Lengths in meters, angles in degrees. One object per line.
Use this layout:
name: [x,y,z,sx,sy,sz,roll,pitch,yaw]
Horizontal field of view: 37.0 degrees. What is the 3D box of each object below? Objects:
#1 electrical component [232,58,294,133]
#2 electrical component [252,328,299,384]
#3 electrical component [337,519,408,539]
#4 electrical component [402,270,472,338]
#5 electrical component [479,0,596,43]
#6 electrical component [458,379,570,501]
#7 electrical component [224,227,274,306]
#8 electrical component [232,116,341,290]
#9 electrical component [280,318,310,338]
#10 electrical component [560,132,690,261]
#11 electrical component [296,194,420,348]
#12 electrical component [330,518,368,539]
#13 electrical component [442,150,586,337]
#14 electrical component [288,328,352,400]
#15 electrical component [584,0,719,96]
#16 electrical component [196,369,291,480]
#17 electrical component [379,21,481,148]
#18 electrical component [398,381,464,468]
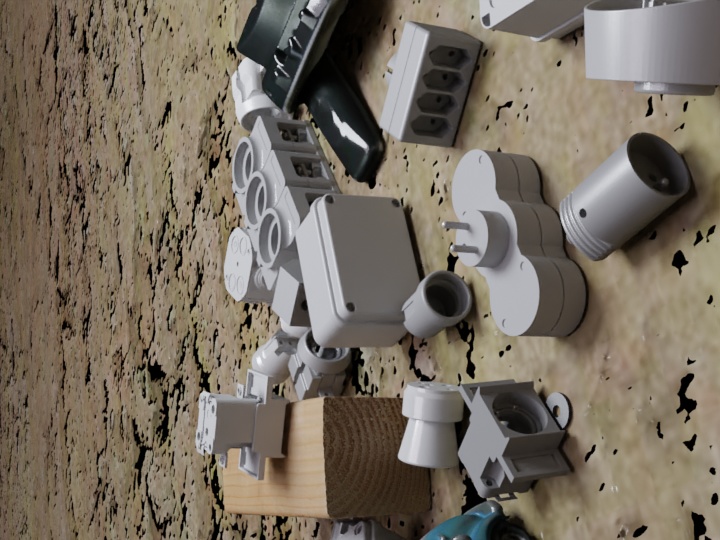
electrical component: [-0.096,-0.172,1.071,0.078,0.058,0.057,-42,49,53]
electrical component: [-0.076,0.081,1.029,0.046,0.040,0.040,-49,45,40]
electrical component: [-0.007,0.263,0.806,0.109,0.056,0.108,-44,26,29]
electrical component: [0.055,0.027,0.790,0.046,0.040,0.040,132,133,-59]
electrical component: [0.118,-0.209,0.676,0.078,0.057,0.113,-20,70,60]
electrical component: [0.096,0.112,0.699,0.081,0.042,0.063,-118,33,-45]
electrical component: [-0.098,-0.004,1.065,0.080,0.051,0.080,-10,78,61]
electrical component: [-0.070,-0.063,1.007,0.089,0.062,0.150,-63,36,38]
electrical component: [-0.053,0.042,0.984,0.062,0.043,0.043,-36,56,57]
electrical component: [0.146,-0.038,0.620,0.081,0.043,0.043,-48,47,50]
electrical component: [0.000,0.000,0.854,0.057,0.078,0.113,130,135,-53]
electrical component: [-0.008,0.230,0.887,0.040,0.040,0.046,10,90,62]
electrical component: [0.087,-0.020,0.697,0.052,0.074,0.138,-55,42,45]
electrical component: [-0.035,0.082,0.945,0.055,0.048,0.066,111,148,-43]
electrical component: [0.163,-0.121,0.546,0.099,0.099,0.064,23,114,60]
electrical component: [-0.093,0.119,0.837,0.042,0.064,0.081,6,91,61]
electrical component: [0.044,-0.146,0.818,0.075,0.047,0.083,46,127,54]
electrical component: [0.052,0.111,0.780,0.045,0.045,0.055,10,95,62]
